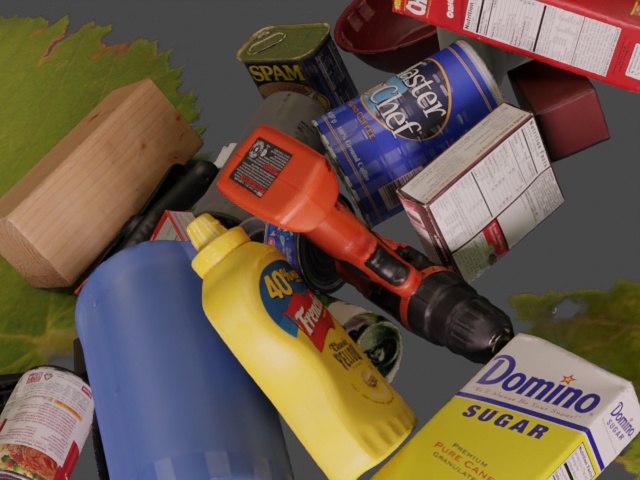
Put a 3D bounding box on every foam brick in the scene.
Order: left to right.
[{"bbox_3d":[0.193,-0.110,0.865,0.051,0.053,0.078,-24,36,8],"label":"foam brick"}]

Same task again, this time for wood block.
[{"bbox_3d":[-0.225,-0.056,1.052,0.091,0.090,0.205,-5,40,53],"label":"wood block"}]

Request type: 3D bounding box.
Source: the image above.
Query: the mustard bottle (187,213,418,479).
[{"bbox_3d":[-0.020,0.061,0.678,0.058,0.192,0.096,-43,-9,21],"label":"mustard bottle"}]

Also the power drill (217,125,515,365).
[{"bbox_3d":[0.030,0.007,0.723,0.057,0.187,0.185,-54,37,-5],"label":"power drill"}]

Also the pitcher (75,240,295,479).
[{"bbox_3d":[-0.095,0.126,0.727,0.145,0.149,0.243,-16,38,-6],"label":"pitcher"}]

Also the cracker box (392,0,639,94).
[{"bbox_3d":[0.187,-0.219,0.865,0.214,0.072,0.164,22,52,15],"label":"cracker box"}]

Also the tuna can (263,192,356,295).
[{"bbox_3d":[-0.006,0.001,0.839,0.034,0.086,0.086,4,47,36],"label":"tuna can"}]

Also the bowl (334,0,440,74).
[{"bbox_3d":[0.097,-0.213,1.061,0.162,0.055,0.162,-19,36,15],"label":"bowl"}]

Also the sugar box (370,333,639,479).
[{"bbox_3d":[0.099,0.136,0.629,0.176,0.048,0.093,-44,37,-17],"label":"sugar box"}]

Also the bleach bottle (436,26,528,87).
[{"bbox_3d":[0.218,-0.243,0.992,0.250,0.102,0.068,-37,45,-22],"label":"bleach bottle"}]

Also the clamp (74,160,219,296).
[{"bbox_3d":[-0.156,-0.010,0.977,0.171,0.039,0.120,-57,14,-19],"label":"clamp"}]

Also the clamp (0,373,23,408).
[{"bbox_3d":[-0.317,0.137,0.925,0.164,0.036,0.210,-27,23,-22],"label":"clamp"}]

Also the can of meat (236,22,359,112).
[{"bbox_3d":[-0.020,-0.164,1.058,0.102,0.084,0.057,7,49,40],"label":"can of meat"}]

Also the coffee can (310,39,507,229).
[{"bbox_3d":[0.077,-0.086,0.874,0.140,0.102,0.103,-29,35,2],"label":"coffee can"}]

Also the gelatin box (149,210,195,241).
[{"bbox_3d":[-0.112,0.031,0.868,0.089,0.030,0.073,55,127,35],"label":"gelatin box"}]

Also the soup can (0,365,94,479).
[{"bbox_3d":[-0.215,0.154,0.812,0.069,0.068,0.102,-12,39,24],"label":"soup can"}]

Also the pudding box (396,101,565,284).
[{"bbox_3d":[0.121,-0.033,0.787,0.113,0.090,0.039,-40,37,-15],"label":"pudding box"}]
